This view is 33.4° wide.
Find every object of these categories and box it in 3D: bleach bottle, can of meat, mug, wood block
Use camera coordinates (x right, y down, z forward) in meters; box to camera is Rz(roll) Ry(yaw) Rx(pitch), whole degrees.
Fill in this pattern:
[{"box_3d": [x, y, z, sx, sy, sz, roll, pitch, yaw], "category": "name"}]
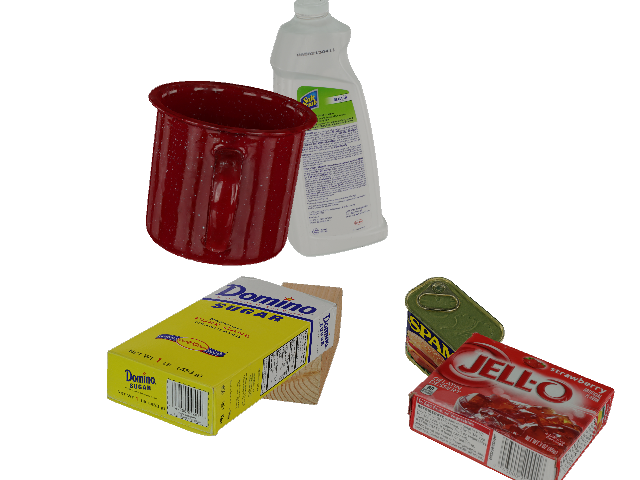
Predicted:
[{"box_3d": [0.007, -0.112, 1.008, 0.102, 0.251, 0.068, -13, 30, -16], "category": "bleach bottle"}, {"box_3d": [0.129, 0.100, 1.056, 0.057, 0.084, 0.102, -31, 54, -24], "category": "can of meat"}, {"box_3d": [-0.053, -0.033, 0.589, 0.093, 0.081, 0.117, 6, 22, -9], "category": "mug"}, {"box_3d": [-0.029, 0.136, 1.464, 0.091, 0.090, 0.206, 6, 18, 7], "category": "wood block"}]

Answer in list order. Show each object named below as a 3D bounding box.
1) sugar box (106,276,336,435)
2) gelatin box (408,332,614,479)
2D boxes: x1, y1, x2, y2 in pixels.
[{"box_3d": [-0.069, 0.080, 0.801, 0.093, 0.048, 0.175, 16, 26, 25], "category": "sugar box"}, {"box_3d": [0.104, 0.091, 0.584, 0.089, 0.030, 0.073, 22, 36, 29], "category": "gelatin box"}]
